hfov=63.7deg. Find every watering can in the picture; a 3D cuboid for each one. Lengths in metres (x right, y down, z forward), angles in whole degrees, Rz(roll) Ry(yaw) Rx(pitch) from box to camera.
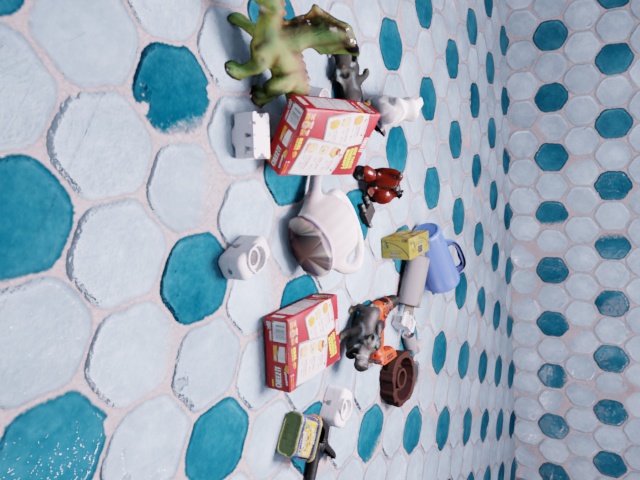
[{"bbox_3d":[0.004,-0.061,1.217,0.228,0.103,0.344,-40,110,-48],"label":"watering can"}]

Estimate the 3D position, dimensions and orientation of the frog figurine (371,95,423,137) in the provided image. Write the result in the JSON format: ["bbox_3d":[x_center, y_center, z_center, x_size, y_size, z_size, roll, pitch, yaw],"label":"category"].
[{"bbox_3d":[0.217,-0.378,1.474,0.122,0.159,0.137,56,2,-2],"label":"frog figurine"}]

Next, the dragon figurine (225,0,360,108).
[{"bbox_3d":[-0.037,-0.354,1.010,0.404,0.242,0.124,39,55,-49],"label":"dragon figurine"}]
